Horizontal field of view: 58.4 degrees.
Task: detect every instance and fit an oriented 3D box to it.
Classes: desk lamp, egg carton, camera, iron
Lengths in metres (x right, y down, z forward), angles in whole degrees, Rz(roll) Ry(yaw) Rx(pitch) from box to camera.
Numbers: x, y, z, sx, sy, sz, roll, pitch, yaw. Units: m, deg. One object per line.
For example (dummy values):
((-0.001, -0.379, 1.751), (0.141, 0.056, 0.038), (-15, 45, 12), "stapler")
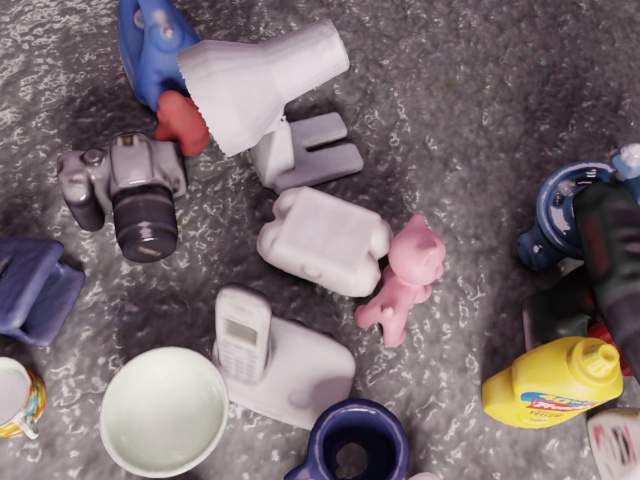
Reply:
((-0.049, -0.152, 0.666), (0.203, 0.213, 0.118), (-18, 65, -13), "desk lamp")
((0.006, 0.002, 0.670), (0.150, 0.069, 0.107), (20, 63, 7), "egg carton")
((-0.223, -0.046, 0.662), (0.143, 0.101, 0.136), (-12, 64, -10), "camera")
((-0.227, -0.302, 0.771), (0.119, 0.141, 0.258), (-23, 66, -15), "iron")

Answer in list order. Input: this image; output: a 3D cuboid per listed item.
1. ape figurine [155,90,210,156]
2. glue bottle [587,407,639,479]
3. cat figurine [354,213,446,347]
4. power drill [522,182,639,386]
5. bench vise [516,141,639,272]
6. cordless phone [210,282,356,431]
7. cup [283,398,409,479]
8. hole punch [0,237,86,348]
((-0.180, -0.154, 0.725), (0.076, 0.092, 0.078), (38, 66, 15), "ape figurine")
((0.312, 0.188, 0.537), (0.037, 0.173, 0.078), (-6, 63, -7), "glue bottle")
((0.095, 0.040, 0.630), (0.067, 0.118, 0.128), (28, 64, 11), "cat figurine")
((0.280, 0.069, 0.577), (0.075, 0.208, 0.229), (4, 62, -1), "power drill")
((0.335, -0.065, 0.644), (0.208, 0.220, 0.121), (-39, 71, -21), "bench vise")
((-0.036, 0.108, 0.547), (0.147, 0.185, 0.094), (17, 63, 5), "cordless phone")
((0.021, 0.212, 0.548), (0.118, 0.095, 0.091), (-21, 66, -14), "cup")
((-0.324, 0.051, 0.609), (0.101, 0.091, 0.109), (15, 62, 4), "hole punch")
